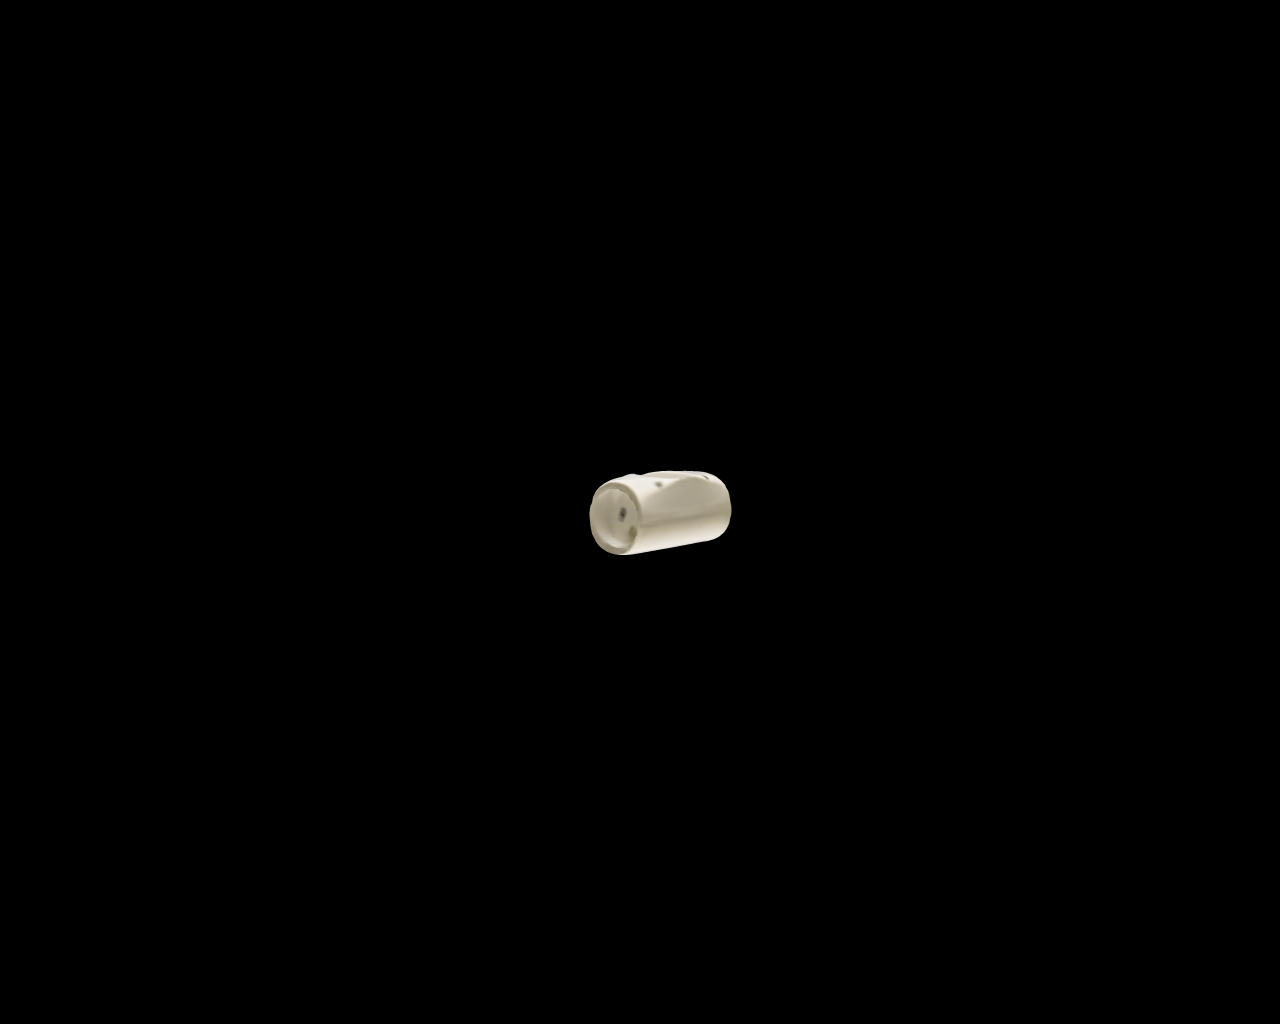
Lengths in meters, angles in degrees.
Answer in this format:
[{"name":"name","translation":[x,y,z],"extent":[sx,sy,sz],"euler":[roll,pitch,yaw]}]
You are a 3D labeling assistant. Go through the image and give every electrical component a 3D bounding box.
[{"name":"electrical component","translation":[0.001,-0.003,0.650],"extent":[0.077,0.043,0.079],"euler":[-8,12,-43]}]
